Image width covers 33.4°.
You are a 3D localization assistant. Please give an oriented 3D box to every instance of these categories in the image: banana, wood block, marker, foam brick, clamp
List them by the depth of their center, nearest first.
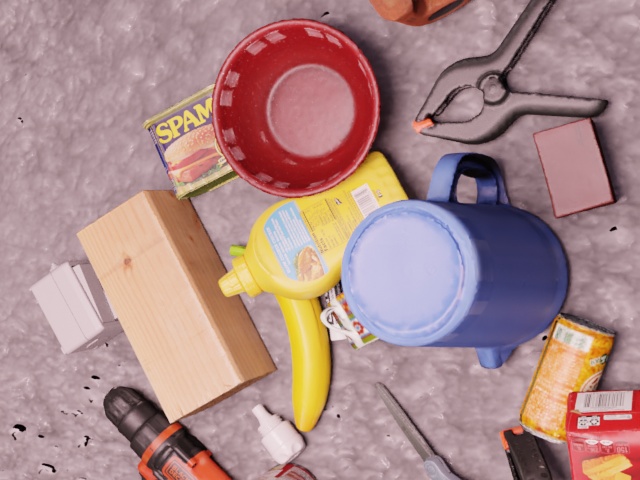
[{"bbox_3d":[0.198,0.260,0.917,0.036,0.164,0.210,-14,47,1],"label":"clamp"},{"bbox_3d":[0.224,-0.062,0.935,0.053,0.051,0.078,-15,85,18],"label":"foam brick"},{"bbox_3d":[0.169,-0.130,0.961,0.172,0.039,0.120,-35,74,21],"label":"clamp"},{"bbox_3d":[0.011,0.036,1.029,0.020,0.020,0.121,-9,88,19],"label":"marker"},{"bbox_3d":[-0.024,0.085,1.036,0.070,0.037,0.198,-27,79,39],"label":"banana"},{"bbox_3d":[-0.139,0.062,1.046,0.091,0.090,0.206,-31,81,18],"label":"wood block"}]

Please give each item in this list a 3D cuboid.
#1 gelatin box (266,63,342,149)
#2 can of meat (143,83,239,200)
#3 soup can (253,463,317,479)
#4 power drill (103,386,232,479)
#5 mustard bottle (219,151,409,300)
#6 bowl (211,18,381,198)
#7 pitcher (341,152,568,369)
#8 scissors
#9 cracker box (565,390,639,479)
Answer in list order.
[{"bbox_3d":[-0.026,-0.144,1.034,0.073,0.030,0.089,-39,81,17],"label":"gelatin box"},{"bbox_3d":[-0.111,-0.096,1.052,0.102,0.057,0.084,-25,85,19],"label":"can of meat"},{"bbox_3d":[-0.045,0.255,1.008,0.069,0.102,0.068,0,91,19],"label":"soup can"},{"bbox_3d":[-0.189,0.266,1.083,0.184,0.057,0.188,41,103,14],"label":"power drill"},{"bbox_3d":[-0.006,0.001,0.989,0.191,0.058,0.096,-28,70,2],"label":"mustard bottle"},{"bbox_3d":[-0.016,-0.120,0.985,0.162,0.055,0.162,1,94,18],"label":"bowl"},{"bbox_3d":[0.111,0.018,0.875,0.145,0.242,0.149,-47,70,16],"label":"pitcher"},{"bbox_3d":[0.120,0.210,0.974,0.096,0.016,0.202,-36,78,52],"label":"scissors"},{"bbox_3d":[0.295,0.228,0.868,0.164,0.072,0.214,-5,110,20],"label":"cracker box"}]
